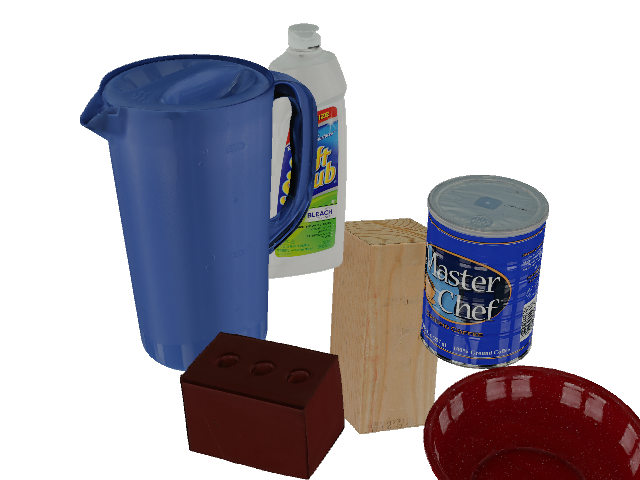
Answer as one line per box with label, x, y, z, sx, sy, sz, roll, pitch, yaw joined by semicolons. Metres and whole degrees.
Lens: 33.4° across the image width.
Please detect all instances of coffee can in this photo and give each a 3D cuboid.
coffee can;0.142;0.027;0.941;0.103;0.140;0.103;0;30;0

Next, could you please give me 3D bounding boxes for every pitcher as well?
pitcher;-0.090;-0.022;0.863;0.149;0.243;0.144;8;29;16

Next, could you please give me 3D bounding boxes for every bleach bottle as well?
bleach bottle;-0.024;-0.089;1.066;0.102;0.251;0.068;-8;28;-16

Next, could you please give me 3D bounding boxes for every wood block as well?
wood block;0.069;0.088;1.133;0.090;0.206;0.091;-4;17;-21

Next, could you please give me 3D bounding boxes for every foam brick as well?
foam brick;-0.032;0.092;0.602;0.078;0.051;0.053;9;29;21

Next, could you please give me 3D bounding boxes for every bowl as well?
bowl;0.154;0.163;0.767;0.162;0.055;0.162;-1;35;0
